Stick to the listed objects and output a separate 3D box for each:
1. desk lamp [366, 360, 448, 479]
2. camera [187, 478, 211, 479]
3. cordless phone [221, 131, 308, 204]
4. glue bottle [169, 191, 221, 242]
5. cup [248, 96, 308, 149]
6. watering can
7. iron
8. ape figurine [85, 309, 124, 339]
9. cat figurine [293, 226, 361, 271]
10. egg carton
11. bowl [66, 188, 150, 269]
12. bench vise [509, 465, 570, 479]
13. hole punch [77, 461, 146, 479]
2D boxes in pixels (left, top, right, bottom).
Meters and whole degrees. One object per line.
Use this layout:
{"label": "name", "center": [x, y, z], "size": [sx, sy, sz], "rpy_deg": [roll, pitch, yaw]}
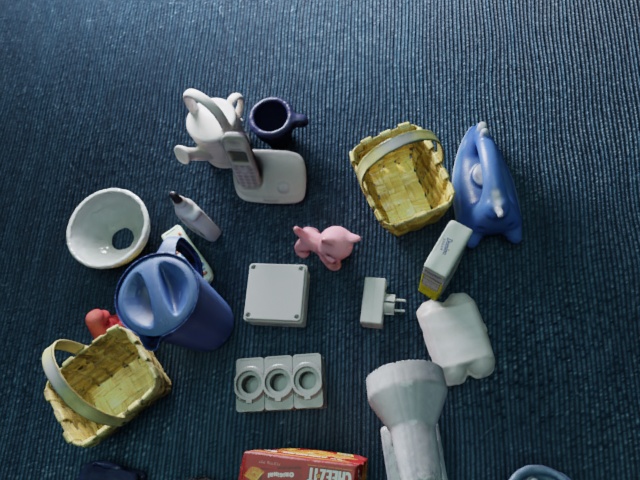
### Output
{"label": "desk lamp", "center": [0.143, 0.296, 0.869], "size": [0.118, 0.214, 0.203], "rpy_deg": [-9, 70, 5]}
{"label": "camera", "center": [-0.160, 0.452, 0.919], "size": [0.136, 0.101, 0.143], "rpy_deg": [-11, 70, 4]}
{"label": "cordless phone", "center": [-0.103, -0.142, 1.073], "size": [0.147, 0.185, 0.094], "rpy_deg": [1, 71, 9]}
{"label": "glue bottle", "center": [-0.242, -0.051, 1.068], "size": [0.078, 0.173, 0.037], "rpy_deg": [32, 78, 17]}
{"label": "cup", "center": [-0.075, -0.225, 1.147], "size": [0.117, 0.095, 0.092], "rpy_deg": [2, 71, 9]}
{"label": "watering can", "center": [-0.209, -0.218, 1.111], "size": [0.100, 0.194, 0.173], "rpy_deg": [11, 73, 12]}
{"label": "iron", "center": [0.298, -0.123, 1.032], "size": [0.118, 0.141, 0.258], "rpy_deg": [-7, 70, 6]}
{"label": "ape figurine", "center": [-0.399, 0.154, 1.062], "size": [0.077, 0.092, 0.076], "rpy_deg": [28, 77, 17]}
{"label": "cat figurine", "center": [0.010, 0.004, 1.042], "size": [0.127, 0.118, 0.067], "rpy_deg": [20, 75, 15]}
{"label": "egg carton", "center": [0.233, 0.168, 0.978], "size": [0.107, 0.069, 0.150], "rpy_deg": [-17, 69, 2]}
{"label": "bowl", "center": [-0.404, -0.014, 1.131], "size": [0.167, 0.075, 0.167], "rpy_deg": [-3, 71, 7]}
{"label": "bench vise", "center": [0.293, 0.409, 0.805], "size": [0.207, 0.220, 0.121], "rpy_deg": [-44, 70, -8]}
{"label": "hole punch", "center": [-0.364, 0.427, 0.962], "size": [0.108, 0.091, 0.101], "rpy_deg": [7, 72, 11]}
